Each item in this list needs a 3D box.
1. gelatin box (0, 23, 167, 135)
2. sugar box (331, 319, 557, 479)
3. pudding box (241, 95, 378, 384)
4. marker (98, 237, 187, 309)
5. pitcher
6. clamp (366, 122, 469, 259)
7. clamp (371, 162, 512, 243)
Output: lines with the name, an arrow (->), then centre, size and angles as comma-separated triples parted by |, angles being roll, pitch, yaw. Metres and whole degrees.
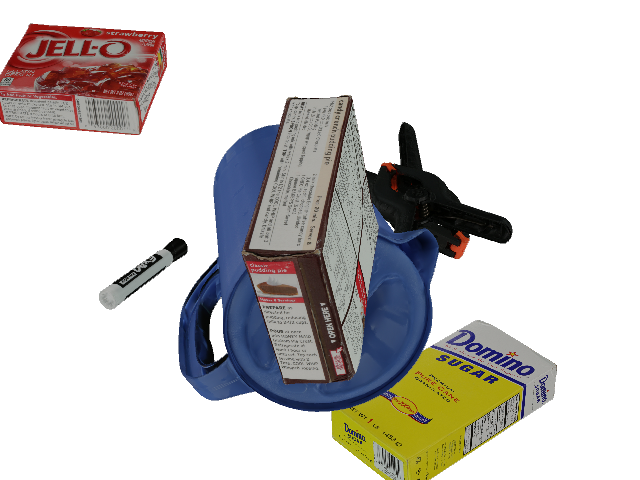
gelatin box -> -0.145, -0.100, 0.650 | 0.089, 0.030, 0.073 | 5, 43, 5
sugar box -> 0.105, 0.133, 0.889 | 0.175, 0.048, 0.093 | -28, 41, -31
pudding box -> -0.001, -0.002, 0.512 | 0.039, 0.090, 0.113 | -4, 43, 13
marker -> -0.160, 0.028, 0.983 | 0.020, 0.020, 0.120 | 0, 24, 30
pitcher -> -0.023, 0.010, 0.766 | 0.149, 0.145, 0.243 | 6, 23, -13
clamp -> 0.091, -0.055, 1.246 | 0.164, 0.036, 0.210 | -15, 52, -28
clamp -> 0.109, -0.031, 1.042 | 0.120, 0.039, 0.171 | -5, 34, -11
